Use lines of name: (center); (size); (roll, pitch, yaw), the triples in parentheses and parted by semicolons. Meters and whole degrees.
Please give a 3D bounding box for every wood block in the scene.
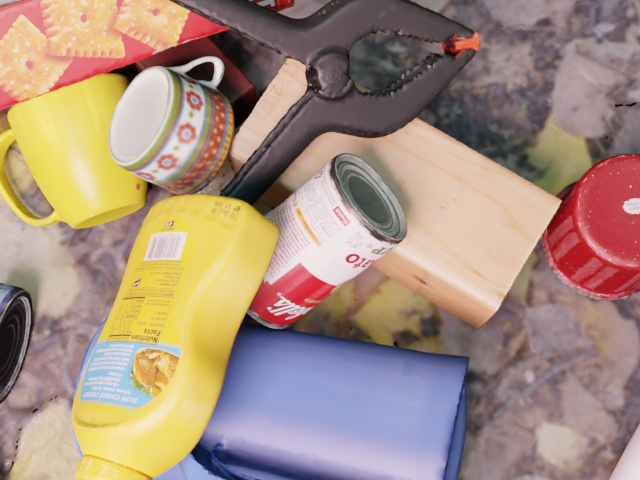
wood block: (0.048, -0.033, 0.742); (0.206, 0.091, 0.090); (31, 79, 7)

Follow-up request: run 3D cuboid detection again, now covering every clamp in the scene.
clamp: (0.000, -0.095, 0.677); (0.209, 0.036, 0.164); (-8, 105, -13)

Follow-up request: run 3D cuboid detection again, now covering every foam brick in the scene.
foam brick: (-0.090, -0.115, 0.783); (0.051, 0.053, 0.078); (-42, 81, -8)

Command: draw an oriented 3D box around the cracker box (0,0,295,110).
cracker box: (-0.141, -0.176, 0.742); (0.213, 0.164, 0.072); (-20, 121, -6)

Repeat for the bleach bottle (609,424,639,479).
bleach bottle: (0.214, 0.224, 0.696); (0.102, 0.068, 0.251); (29, 82, 7)

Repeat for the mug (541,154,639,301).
mug: (0.214, -0.001, 0.735); (0.093, 0.081, 0.117); (-35, 79, -7)

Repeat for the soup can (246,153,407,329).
soup can: (-0.004, 0.001, 0.667); (0.102, 0.068, 0.068); (-38, 77, 26)

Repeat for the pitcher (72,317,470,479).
pitcher: (-0.031, 0.119, 0.679); (0.243, 0.149, 0.145); (11, 64, 10)

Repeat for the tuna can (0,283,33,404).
tuna can: (-0.227, 0.070, 0.727); (0.034, 0.086, 0.086); (13, 78, 2)

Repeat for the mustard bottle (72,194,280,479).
mustard bottle: (-0.092, 0.069, 0.605); (0.096, 0.058, 0.191); (-1, 61, 42)
